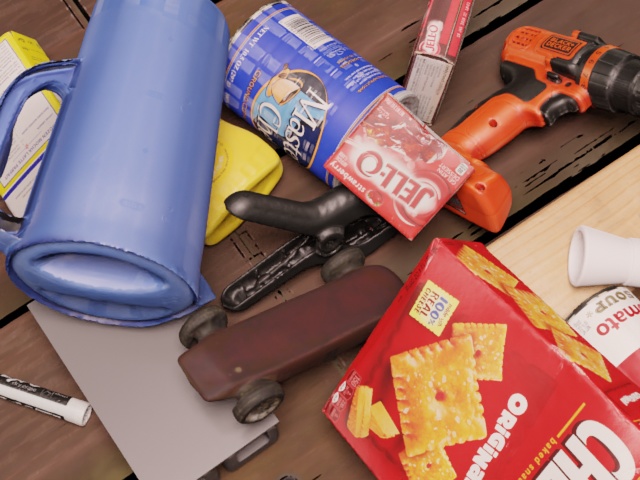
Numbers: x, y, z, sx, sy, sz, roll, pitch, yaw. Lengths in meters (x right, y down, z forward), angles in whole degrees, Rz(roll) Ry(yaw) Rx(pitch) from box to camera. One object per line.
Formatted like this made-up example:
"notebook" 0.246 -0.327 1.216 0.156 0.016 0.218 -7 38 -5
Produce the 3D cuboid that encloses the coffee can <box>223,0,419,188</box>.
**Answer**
"coffee can" -0.004 -0.117 0.885 0.140 0.103 0.102 39 73 15

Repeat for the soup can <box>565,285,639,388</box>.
"soup can" 0.217 0.089 0.729 0.068 0.068 0.102 -30 57 -11

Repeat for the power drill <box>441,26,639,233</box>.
"power drill" 0.176 -0.091 0.861 0.187 0.057 0.185 -42 39 -14

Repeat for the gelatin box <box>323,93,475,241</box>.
"gelatin box" 0.060 -0.055 0.802 0.089 0.030 0.073 41 101 -2

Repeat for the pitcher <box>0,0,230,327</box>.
"pitcher" -0.144 -0.072 0.775 0.145 0.149 0.243 -1 61 14

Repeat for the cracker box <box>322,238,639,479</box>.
"cracker box" 0.117 0.127 0.716 0.214 0.071 0.164 47 115 33

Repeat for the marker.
"marker" -0.238 0.119 0.838 0.121 0.020 0.020 17 69 8

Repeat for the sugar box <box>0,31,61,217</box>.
"sugar box" -0.235 -0.079 0.889 0.093 0.048 0.176 -42 73 17

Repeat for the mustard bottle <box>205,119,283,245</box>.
"mustard bottle" -0.129 -0.089 0.900 0.192 0.058 0.096 41 83 16

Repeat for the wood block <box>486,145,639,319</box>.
"wood block" 0.206 0.017 0.832 0.206 0.091 0.090 -33 71 -11

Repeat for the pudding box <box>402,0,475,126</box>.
"pudding box" 0.098 -0.161 0.895 0.039 0.113 0.090 18 69 4

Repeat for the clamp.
"clamp" -0.006 0.001 0.851 0.171 0.120 0.039 -7 51 -26
